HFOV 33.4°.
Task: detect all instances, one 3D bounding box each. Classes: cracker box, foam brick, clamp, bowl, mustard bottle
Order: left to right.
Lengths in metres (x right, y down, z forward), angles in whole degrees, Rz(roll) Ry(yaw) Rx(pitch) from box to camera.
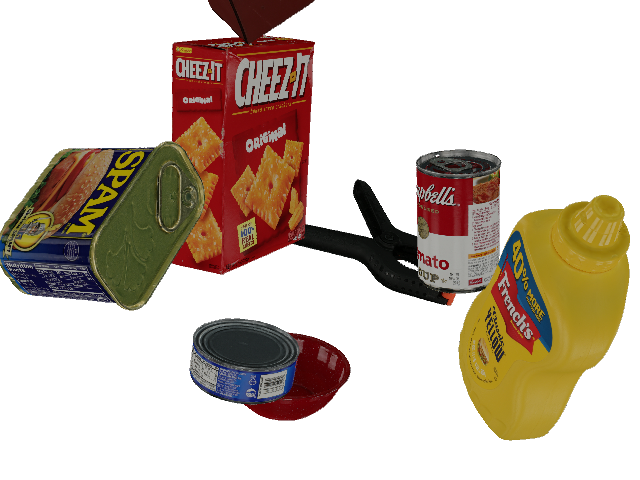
[{"bbox_3d":[-0.074,-0.090,1.057,0.072,0.214,0.163,12,17,27],"label":"cracker box"},{"bbox_3d":[-0.041,-0.190,0.765,0.078,0.053,0.051,-37,-32,-10],"label":"foam brick"},{"bbox_3d":[-0.045,0.174,1.313,0.162,0.055,0.162,3,23,-2],"label":"bowl"},{"bbox_3d":[0.065,0.011,1.242,0.210,0.036,0.164,39,43,27],"label":"clamp"},{"bbox_3d":[0.136,0.038,0.636,0.058,0.096,0.192,-2,-35,-13],"label":"mustard bottle"}]

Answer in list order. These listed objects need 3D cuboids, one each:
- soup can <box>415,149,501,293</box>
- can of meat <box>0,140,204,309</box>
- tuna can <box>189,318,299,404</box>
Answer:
[{"bbox_3d":[0.112,-0.016,0.870,0.068,0.102,0.068,-2,21,1],"label":"soup can"},{"bbox_3d":[-0.131,-0.011,0.632,0.084,0.102,0.057,2,-42,32],"label":"can of meat"},{"bbox_3d":[-0.061,0.096,0.855,0.086,0.034,0.086,8,21,-3],"label":"tuna can"}]
